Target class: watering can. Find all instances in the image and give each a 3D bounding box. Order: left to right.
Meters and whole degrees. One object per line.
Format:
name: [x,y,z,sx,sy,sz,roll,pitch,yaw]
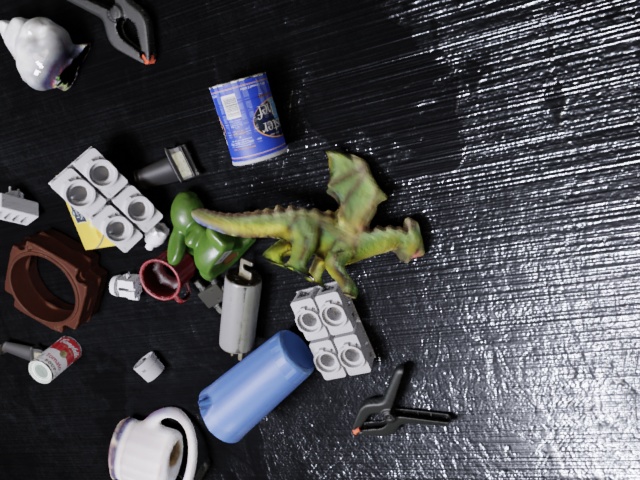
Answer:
watering can: [-0.415,0.576,1.261,0.225,0.104,0.348,10,89,15]

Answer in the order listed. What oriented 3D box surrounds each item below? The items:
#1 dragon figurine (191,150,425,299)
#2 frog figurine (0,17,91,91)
dragon figurine: [0.003,-0.046,0.923,0.409,0.122,0.244,28,84,-5]
frog figurine: [-0.536,-0.359,0.959,0.159,0.125,0.135,33,137,-12]
